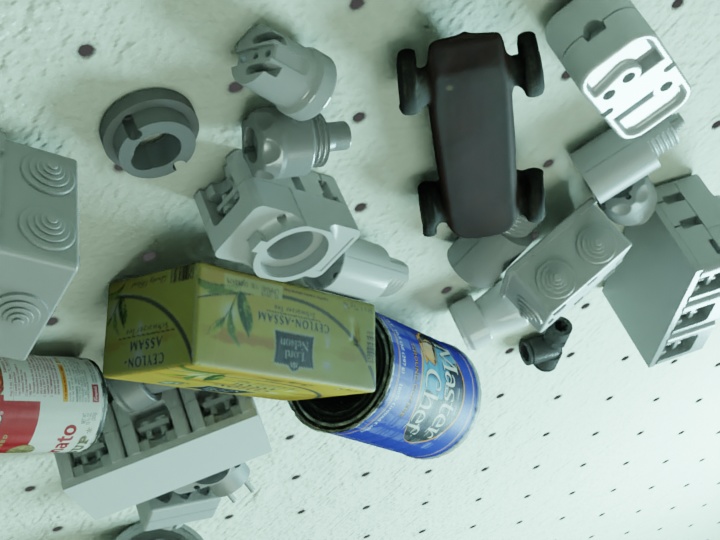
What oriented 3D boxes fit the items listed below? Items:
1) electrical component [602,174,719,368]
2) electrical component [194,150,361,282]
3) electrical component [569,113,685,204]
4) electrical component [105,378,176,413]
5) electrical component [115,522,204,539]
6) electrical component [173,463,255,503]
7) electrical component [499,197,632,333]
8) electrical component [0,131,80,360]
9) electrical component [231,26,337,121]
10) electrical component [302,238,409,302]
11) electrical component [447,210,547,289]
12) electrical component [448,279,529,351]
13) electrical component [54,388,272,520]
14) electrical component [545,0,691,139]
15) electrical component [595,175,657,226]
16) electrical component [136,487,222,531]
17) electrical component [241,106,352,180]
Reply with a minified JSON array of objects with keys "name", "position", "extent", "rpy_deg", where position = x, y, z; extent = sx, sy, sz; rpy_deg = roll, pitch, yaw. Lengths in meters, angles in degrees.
[{"name":"electrical component","position":[0.270,0.002,0.917],"extent":[0.062,0.089,0.150],"rpy_deg":[-17,147,-13]},{"name":"electrical component","position":[-0.050,-0.031,0.682],"extent":[0.089,0.055,0.050],"rpy_deg":[13,132,-45]},{"name":"electrical component","position":[0.198,-0.088,0.780],"extent":[0.081,0.043,0.043],"rpy_deg":[-33,147,12]},{"name":"electrical component","position":[-0.150,0.073,0.776],"extent":[0.055,0.045,0.045],"rpy_deg":[-28,148,6]},{"name":"electrical component","position":[-0.189,0.285,1.008],"extent":[0.108,0.108,0.060],"rpy_deg":[-10,139,-22]},{"name":"electrical component","position":[-0.120,0.166,0.915],"extent":[0.077,0.044,0.079],"rpy_deg":[-30,113,8]},{"name":"electrical component","position":[0.159,0.000,0.835],"extent":[0.100,0.048,0.099],"rpy_deg":[-40,168,-5]},{"name":"electrical component","position":[-0.188,-0.011,0.579],"extent":[0.048,0.099,0.099],"rpy_deg":[16,131,-30]},{"name":"electrical component","position":[-0.042,-0.109,0.590],"extent":[0.040,0.040,0.046],"rpy_deg":[-41,140,25]},{"name":"electrical component","position":[0.000,0.000,0.774],"extent":[0.043,0.043,0.081],"rpy_deg":[-42,145,26]},{"name":"electrical component","position":[0.106,-0.028,0.805],"extent":[0.043,0.043,0.081],"rpy_deg":[6,137,-40]},{"name":"electrical component","position":[0.107,0.038,0.902],"extent":[0.055,0.045,0.045],"rpy_deg":[-26,148,2]},{"name":"electrical component","position":[-0.153,0.127,0.832],"extent":[0.150,0.061,0.089],"rpy_deg":[-20,154,-7]},{"name":"electrical component","position":[0.160,-0.133,0.673],"extent":[0.054,0.059,0.095],"rpy_deg":[-36,147,18]},{"name":"electrical component","position":[0.210,-0.054,0.838],"extent":[0.043,0.043,0.062],"rpy_deg":[-34,148,14]},{"name":"electrical component","position":[-0.168,0.206,0.958],"extent":[0.066,0.047,0.076],"rpy_deg":[-6,143,-28]},{"name":"electrical component","position":[-0.036,-0.077,0.636],"extent":[0.062,0.043,0.043],"rpy_deg":[-9,145,-26]}]
